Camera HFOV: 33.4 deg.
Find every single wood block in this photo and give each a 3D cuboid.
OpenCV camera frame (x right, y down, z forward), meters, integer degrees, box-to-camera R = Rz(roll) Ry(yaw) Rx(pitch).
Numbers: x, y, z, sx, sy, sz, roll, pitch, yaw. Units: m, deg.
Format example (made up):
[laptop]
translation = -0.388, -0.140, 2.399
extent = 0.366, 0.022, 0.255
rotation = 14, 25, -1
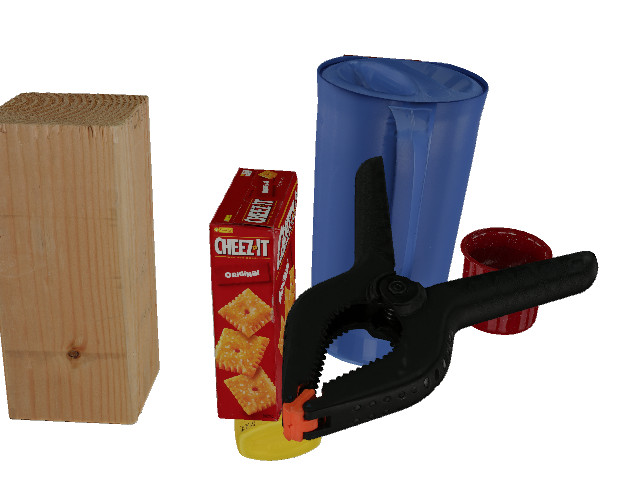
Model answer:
[wood block]
translation = -0.164, 0.011, 0.721
extent = 0.091, 0.206, 0.090
rotation = 2, 20, 2

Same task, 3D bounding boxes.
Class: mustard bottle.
[mustard bottle]
translation = -0.064, 0.178, 1.261
extent = 0.096, 0.058, 0.192
rotation = -8, 29, -10

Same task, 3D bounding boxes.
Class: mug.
[mug]
translation = 0.184, 0.038, 1.113
extent = 0.093, 0.081, 0.117
rotation = -5, 31, -12

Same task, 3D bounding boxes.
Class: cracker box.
[cracker box]
translation = -0.063, 0.052, 1.098
extent = 0.072, 0.214, 0.164
rotation = 3, 23, 5

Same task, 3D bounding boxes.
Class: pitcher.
[pitcher]
translation = 0.054, -0.019, 0.860
extent = 0.145, 0.243, 0.148
rotation = 24, 30, 36

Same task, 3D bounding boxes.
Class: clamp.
[clamp]
translation = 0.038, 0.031, 0.614
extent = 0.165, 0.036, 0.209
rotation = 32, 53, 29

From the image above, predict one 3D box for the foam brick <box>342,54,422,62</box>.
[foam brick]
translation = 0.057, -0.146, 1.009
extent = 0.078, 0.051, 0.053
rotation = 5, 14, 3
